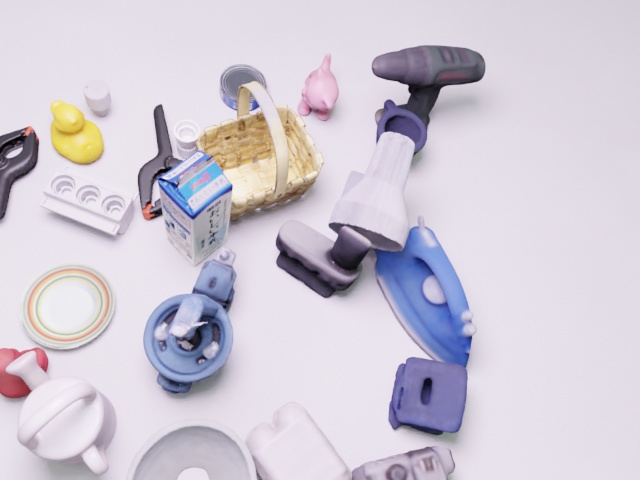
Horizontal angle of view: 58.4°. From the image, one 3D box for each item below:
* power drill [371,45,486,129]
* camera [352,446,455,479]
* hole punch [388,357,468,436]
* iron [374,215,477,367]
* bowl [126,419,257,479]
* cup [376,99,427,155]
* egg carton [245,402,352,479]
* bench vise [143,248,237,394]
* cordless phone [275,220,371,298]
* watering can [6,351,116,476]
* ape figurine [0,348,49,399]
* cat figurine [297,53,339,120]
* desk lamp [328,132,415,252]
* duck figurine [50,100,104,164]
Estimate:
[{"bbox_3d":[0.172,-0.267,1.024,0.230,0.208,0.075,-16,71,-18],"label":"power drill"},{"bbox_3d":[0.132,0.369,0.802,0.143,0.100,0.137,-9,69,-16],"label":"camera"},{"bbox_3d":[0.163,0.238,0.870,0.101,0.091,0.109,17,65,-5],"label":"hole punch"},{"bbox_3d":[0.190,0.086,0.914,0.119,0.141,0.258,-22,73,-20],"label":"iron"},{"bbox_3d":[-0.170,0.329,0.767,0.167,0.074,0.167,5,66,-10],"label":"bowl"},{"bbox_3d":[0.132,-0.187,1.044,0.092,0.095,0.117,-14,71,-18],"label":"cup"},{"bbox_3d":[-0.032,0.313,0.807,0.107,0.069,0.150,-35,78,-23],"label":"egg carton"},{"bbox_3d":[-0.176,0.094,0.786,0.121,0.219,0.207,5,66,-10],"label":"bench vise"},{"bbox_3d":[0.008,0.003,0.885,0.147,0.185,0.094,30,64,2],"label":"cordless phone"},{"bbox_3d":[-0.325,0.218,0.714,0.173,0.194,0.101,28,64,1],"label":"watering can"},{"bbox_3d":[-0.415,0.171,0.771,0.078,0.092,0.076,10,65,-8],"label":"ape figurine"},{"bbox_3d":[0.003,-0.281,1.043,0.067,0.117,0.128,14,65,-6],"label":"cat figurine"},{"bbox_3d":[0.084,-0.062,0.913,0.118,0.213,0.203,19,64,-3],"label":"desk lamp"},{"bbox_3d":[-0.399,-0.181,0.929,0.078,0.086,0.104,-37,79,-23],"label":"duck figurine"}]
